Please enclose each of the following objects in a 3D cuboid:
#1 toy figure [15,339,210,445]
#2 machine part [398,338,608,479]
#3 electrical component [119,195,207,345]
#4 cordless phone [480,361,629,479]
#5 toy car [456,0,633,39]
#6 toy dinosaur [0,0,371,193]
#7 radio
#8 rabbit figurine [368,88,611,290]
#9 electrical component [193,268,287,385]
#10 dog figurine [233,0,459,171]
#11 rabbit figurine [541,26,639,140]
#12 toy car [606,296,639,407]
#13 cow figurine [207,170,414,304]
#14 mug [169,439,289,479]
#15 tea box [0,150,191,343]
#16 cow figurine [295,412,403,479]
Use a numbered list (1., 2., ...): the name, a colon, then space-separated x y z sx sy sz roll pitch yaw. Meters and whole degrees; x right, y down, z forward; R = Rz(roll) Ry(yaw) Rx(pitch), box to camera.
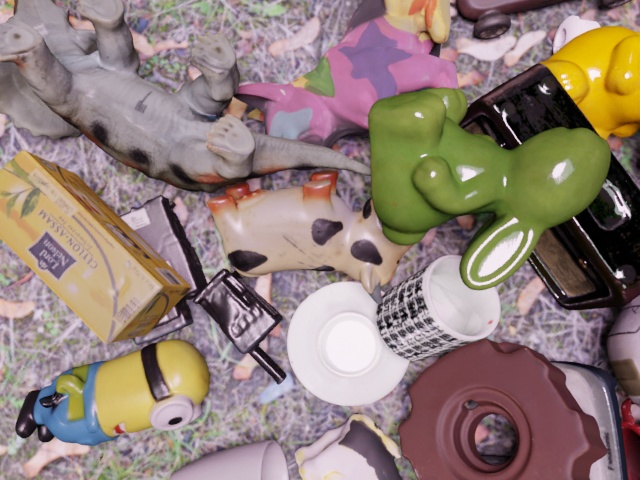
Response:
1. toy figure: -0.200 0.152 0.533 0.180 0.082 0.089 -9 87 3
2. machine part: 0.155 0.178 0.485 0.179 0.056 0.179 -20 56 33
3. electrical component: -0.184 0.036 0.554 0.115 0.058 0.134 -21 85 1
4. cordless phone: 0.193 0.194 0.528 0.184 0.088 0.146 -7 85 19
5. toy car: 0.246 -0.279 0.574 0.202 0.053 0.089 -12 88 4
6. toy dinosaur: -0.155 -0.114 0.513 0.405 0.192 0.131 32 71 -2
7. radio: 0.223 -0.045 0.515 0.073 0.131 0.229 -35 85 -5
8. rabbit figurine: 0.130 -0.042 0.422 0.170 0.121 0.159 6 100 24
9. electrical component: -0.066 0.085 0.538 0.119 0.075 0.048 44 88 8
10. dog figurine: 0.023 -0.170 0.545 0.219 0.108 0.191 -6 86 3
11. rabbit figurine: 0.312 -0.133 0.494 0.162 0.173 0.121 -32 122 -5
12. toy car: 0.316 0.105 0.480 0.103 0.109 0.161 -12 76 -1
13. cow figurine: -0.001 -0.002 0.533 0.195 0.085 0.127 -6 112 11
14. mug: -0.094 0.245 0.514 0.107 0.109 0.080 -13 90 14
15. tea box: -0.207 0.008 0.480 0.170 0.098 0.068 42 86 6
16. cow figurine: 0.056 0.259 0.527 0.098 0.068 0.167 -34 86 -9
